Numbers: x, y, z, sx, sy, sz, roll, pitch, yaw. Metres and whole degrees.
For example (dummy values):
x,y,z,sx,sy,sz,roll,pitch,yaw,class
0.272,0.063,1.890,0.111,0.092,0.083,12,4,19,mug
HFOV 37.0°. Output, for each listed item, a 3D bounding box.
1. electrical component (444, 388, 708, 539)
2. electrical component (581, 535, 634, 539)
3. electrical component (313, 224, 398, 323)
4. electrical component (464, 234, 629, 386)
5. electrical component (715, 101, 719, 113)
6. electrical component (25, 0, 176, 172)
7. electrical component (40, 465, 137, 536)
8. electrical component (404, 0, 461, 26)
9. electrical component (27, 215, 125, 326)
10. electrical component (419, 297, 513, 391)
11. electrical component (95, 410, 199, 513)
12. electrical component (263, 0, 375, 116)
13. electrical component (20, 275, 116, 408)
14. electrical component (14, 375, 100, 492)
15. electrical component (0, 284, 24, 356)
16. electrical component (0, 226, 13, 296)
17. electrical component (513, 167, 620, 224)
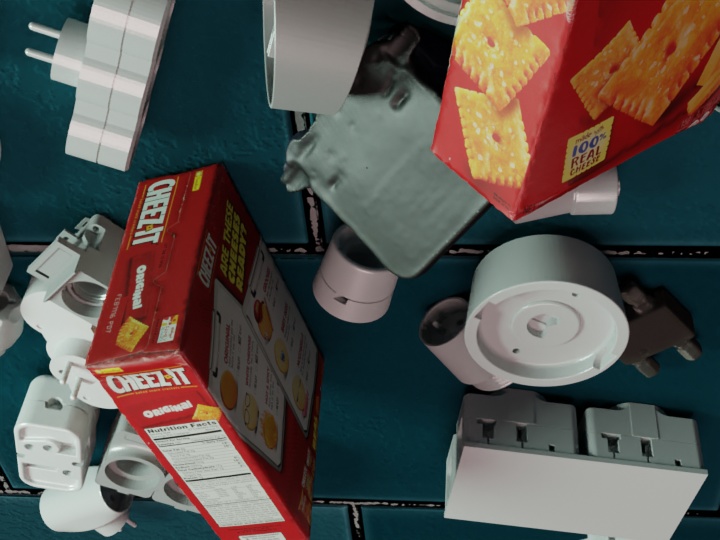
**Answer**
x,y,z,sx,sy,sz,roll,pitch,yaw,class
0.169,0.158,0.870,0.186,0.060,0.105,7,137,-1,electrical component
0.228,0.224,0.936,0.078,0.057,0.058,-20,131,26,electrical component
0.000,0.000,0.729,0.055,0.055,0.047,14,133,-8,electrical component
0.126,0.023,0.733,0.108,0.060,0.108,3,137,3,electrical component
0.227,-0.108,0.585,0.057,0.058,0.078,7,137,-5,electrical component
-0.155,-0.122,0.618,0.074,0.052,0.138,17,136,-11,electrical component
-0.241,0.220,0.996,0.077,0.044,0.079,-22,130,27,electrical component
0.059,-0.172,0.534,0.108,0.060,0.108,3,136,3,electrical component
-0.180,0.000,0.742,0.081,0.063,0.042,35,130,-26,electrical component
0.083,0.061,0.790,0.043,0.043,0.081,-23,129,28,electrical component
-0.137,0.161,0.908,0.150,0.061,0.089,20,135,-14,electrical component
-0.029,-0.132,0.563,0.064,0.099,0.099,11,137,-14,electrical component
-0.208,0.061,0.803,0.052,0.073,0.138,-5,136,12,electrical component
-0.250,0.133,0.894,0.054,0.059,0.095,10,137,-4,electrical component
-0.276,0.042,0.812,0.043,0.043,0.062,13,138,-7,electrical component
-0.312,-0.007,0.755,0.113,0.057,0.078,4,137,3,electrical component
0.128,-0.051,0.669,0.065,0.044,0.044,-1,137,1,electrical component
